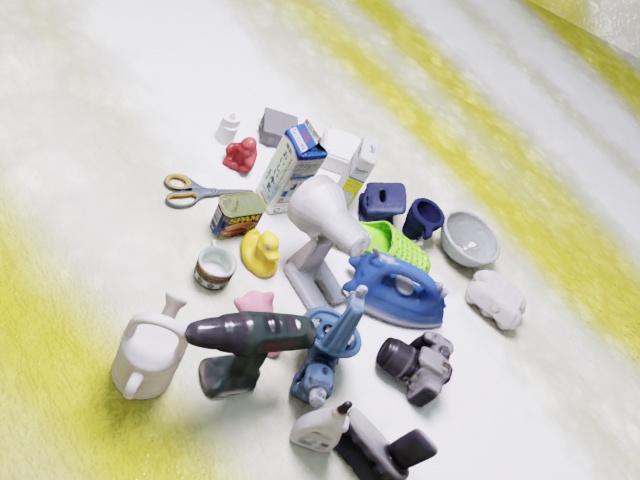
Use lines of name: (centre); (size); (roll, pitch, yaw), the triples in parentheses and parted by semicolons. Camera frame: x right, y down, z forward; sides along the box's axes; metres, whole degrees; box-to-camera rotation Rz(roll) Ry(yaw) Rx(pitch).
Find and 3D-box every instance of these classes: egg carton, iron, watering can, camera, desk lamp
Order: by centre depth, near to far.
watering can: (-0.261, 0.161, 0.898); (0.101, 0.194, 0.172); (8, 52, -23)
camera: (0.193, 0.237, 1.153); (0.137, 0.100, 0.143); (31, 46, -4)
desk lamp: (0.011, 0.004, 1.158); (0.118, 0.213, 0.203); (-18, 65, -37)
iron: (0.185, 0.101, 1.228); (0.259, 0.141, 0.118); (24, 47, -11)
egg carton: (0.422, 0.143, 1.375); (0.150, 0.069, 0.107); (39, 46, 4)

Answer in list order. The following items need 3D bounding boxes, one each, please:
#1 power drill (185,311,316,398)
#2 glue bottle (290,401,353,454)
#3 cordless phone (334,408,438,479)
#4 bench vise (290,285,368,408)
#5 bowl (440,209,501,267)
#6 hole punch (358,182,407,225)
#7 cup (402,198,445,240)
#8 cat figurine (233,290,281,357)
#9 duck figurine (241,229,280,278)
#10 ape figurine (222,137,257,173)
power drill: (-0.129, 0.184, 0.943); (0.230, 0.208, 0.075); (-3, 57, -31)
glue bottle: (0.014, 0.304, 0.951); (0.078, 0.173, 0.037); (24, 47, -10)
cordless phone: (0.116, 0.336, 0.975); (0.147, 0.185, 0.094); (44, 47, 9)
bench vise: (0.033, 0.190, 1.020); (0.122, 0.219, 0.207); (9, 51, -22)
bowl: (0.366, 0.008, 1.448); (0.168, 0.074, 0.167); (15, 49, -18)
hole punch: (0.151, -0.092, 1.396); (0.101, 0.091, 0.108); (17, 49, -16)
cup: (0.244, -0.032, 1.398); (0.092, 0.095, 0.117); (17, 49, -16)
cat figurine: (-0.102, 0.142, 1.054); (0.128, 0.117, 0.067); (32, 46, -3)
duck figurine: (-0.114, 0.014, 1.170); (0.078, 0.086, 0.104); (-13, 62, -35)
ape figurine: (-0.171, -0.200, 1.302); (0.076, 0.092, 0.077); (-16, 64, -37)
